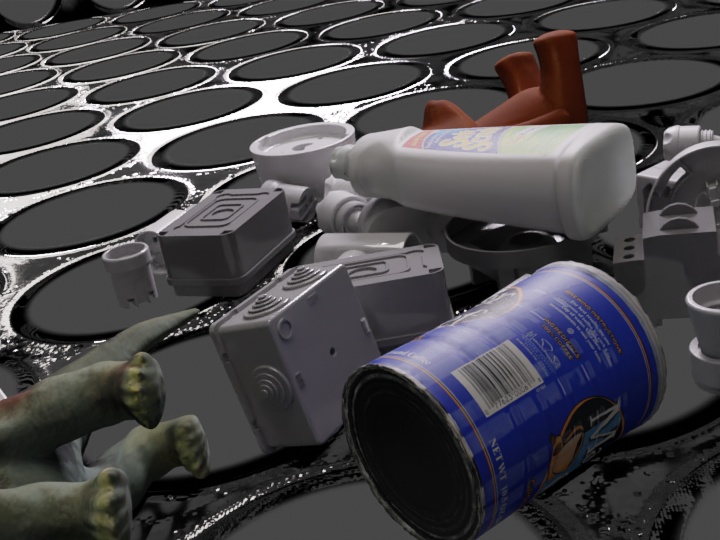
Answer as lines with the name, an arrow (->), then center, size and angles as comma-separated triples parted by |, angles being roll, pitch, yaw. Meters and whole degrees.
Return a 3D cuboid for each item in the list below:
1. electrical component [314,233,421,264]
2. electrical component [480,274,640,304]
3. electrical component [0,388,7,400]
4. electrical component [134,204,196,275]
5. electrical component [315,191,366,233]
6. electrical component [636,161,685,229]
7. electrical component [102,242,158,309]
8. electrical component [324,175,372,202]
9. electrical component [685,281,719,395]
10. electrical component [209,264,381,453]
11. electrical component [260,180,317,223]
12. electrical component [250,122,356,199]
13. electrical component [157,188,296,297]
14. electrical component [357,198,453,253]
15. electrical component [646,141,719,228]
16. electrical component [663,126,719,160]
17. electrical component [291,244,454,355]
electrical component -> 0.000, 0.000, 0.839 | 0.077, 0.044, 0.079 | 0, 25, 26
electrical component -> 0.129, 0.038, 0.680 | 0.089, 0.050, 0.056 | 13, 32, 44
electrical component -> -0.230, 0.113, 0.656 | 0.047, 0.065, 0.077 | -27, 56, -34
electrical component -> -0.169, -0.032, 0.995 | 0.043, 0.043, 0.081 | 0, 25, 25
electrical component -> -0.009, -0.045, 0.954 | 0.043, 0.043, 0.062 | -22, 26, -26
electrical component -> 0.272, -0.062, 0.859 | 0.077, 0.047, 0.066 | -25, 26, -31
electrical component -> -0.194, 0.005, 0.914 | 0.040, 0.046, 0.040 | -9, 22, 4
electrical component -> 0.000, -0.072, 1.014 | 0.062, 0.043, 0.043 | 0, 25, 21
electrical component -> 0.216, 0.040, 0.630 | 0.045, 0.055, 0.045 | -9, 22, 4
electrical component -> -0.034, 0.052, 0.661 | 0.048, 0.099, 0.100 | -10, 18, 38
electrical component -> -0.070, -0.065, 1.035 | 0.046, 0.040, 0.040 | 9, 29, 28
electrical component -> -0.054, -0.106, 1.097 | 0.108, 0.060, 0.108 | -9, 22, 4
electrical component -> -0.113, -0.025, 0.934 | 0.078, 0.057, 0.113 | 0, 25, 24
electrical component -> 0.072, -0.039, 0.888 | 0.138, 0.052, 0.073 | -14, 23, -9
electrical component -> 0.253, -0.041, 0.758 | 0.099, 0.099, 0.064 | -3, 17, 18
electrical component -> 0.312, -0.116, 0.988 | 0.061, 0.035, 0.035 | 1, 25, 22
electrical component -> 0.007, 0.026, 0.747 | 0.113, 0.057, 0.078 | -10, 16, 3
